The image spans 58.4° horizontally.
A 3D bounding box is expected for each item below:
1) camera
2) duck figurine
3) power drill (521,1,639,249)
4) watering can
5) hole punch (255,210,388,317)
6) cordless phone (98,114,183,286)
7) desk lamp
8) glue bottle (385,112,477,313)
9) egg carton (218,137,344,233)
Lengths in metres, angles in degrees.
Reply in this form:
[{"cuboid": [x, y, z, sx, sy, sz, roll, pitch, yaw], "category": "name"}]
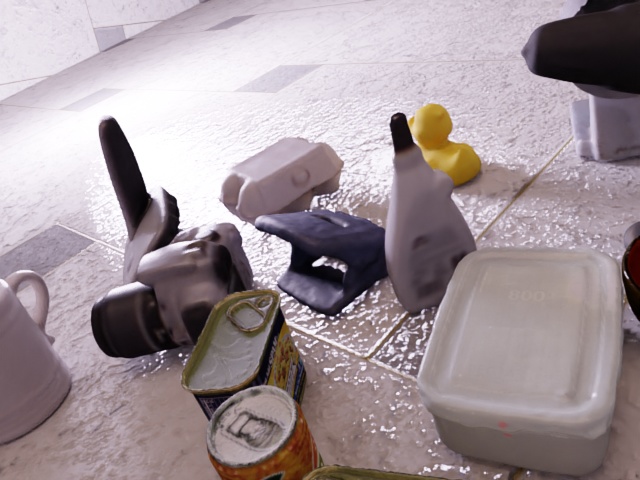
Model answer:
[{"cuboid": [-0.140, 0.049, 0.542, 0.136, 0.101, 0.143, -15, 31, 6], "category": "camera"}, {"cuboid": [0.139, -0.116, 0.669, 0.078, 0.086, 0.104, -29, 32, -16], "category": "duck figurine"}, {"cuboid": [0.273, -0.076, 0.414, 0.229, 0.209, 0.075, -11, 32, 13], "category": "power drill"}, {"cuboid": [-0.311, 0.082, 0.490, 0.100, 0.194, 0.173, -12, 31, 10], "category": "watering can"}, {"cuboid": [0.005, 0.002, 0.549, 0.101, 0.091, 0.108, -35, 35, -26], "category": "hole punch"}, {"cuboid": [-0.208, -0.038, 0.634, 0.094, 0.185, 0.147, -24, 31, -9], "category": "cordless phone"}, {"cuboid": [0.299, -0.188, 0.574, 0.117, 0.214, 0.203, -6, 33, 21], "category": "desk lamp"}, {"cuboid": [0.082, -0.023, 0.467, 0.078, 0.173, 0.037, -22, 31, -5], "category": "glue bottle"}, {"cuboid": [-0.048, -0.073, 0.718, 0.150, 0.069, 0.107, -34, 34, -24], "category": "egg carton"}]
